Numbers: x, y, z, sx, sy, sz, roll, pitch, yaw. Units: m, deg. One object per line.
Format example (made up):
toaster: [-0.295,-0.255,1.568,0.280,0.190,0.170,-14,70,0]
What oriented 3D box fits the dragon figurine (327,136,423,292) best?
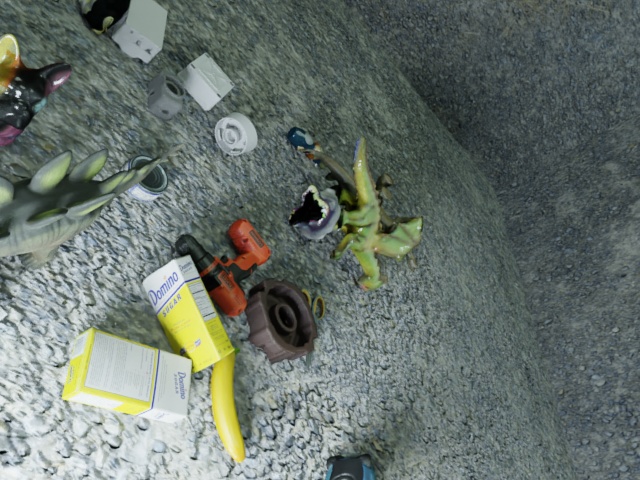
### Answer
dragon figurine: [0.155,-0.048,1.359,0.242,0.405,0.124,13,15,-11]

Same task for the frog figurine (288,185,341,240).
frog figurine: [0.004,-0.067,1.336,0.123,0.138,0.159,12,-2,21]
